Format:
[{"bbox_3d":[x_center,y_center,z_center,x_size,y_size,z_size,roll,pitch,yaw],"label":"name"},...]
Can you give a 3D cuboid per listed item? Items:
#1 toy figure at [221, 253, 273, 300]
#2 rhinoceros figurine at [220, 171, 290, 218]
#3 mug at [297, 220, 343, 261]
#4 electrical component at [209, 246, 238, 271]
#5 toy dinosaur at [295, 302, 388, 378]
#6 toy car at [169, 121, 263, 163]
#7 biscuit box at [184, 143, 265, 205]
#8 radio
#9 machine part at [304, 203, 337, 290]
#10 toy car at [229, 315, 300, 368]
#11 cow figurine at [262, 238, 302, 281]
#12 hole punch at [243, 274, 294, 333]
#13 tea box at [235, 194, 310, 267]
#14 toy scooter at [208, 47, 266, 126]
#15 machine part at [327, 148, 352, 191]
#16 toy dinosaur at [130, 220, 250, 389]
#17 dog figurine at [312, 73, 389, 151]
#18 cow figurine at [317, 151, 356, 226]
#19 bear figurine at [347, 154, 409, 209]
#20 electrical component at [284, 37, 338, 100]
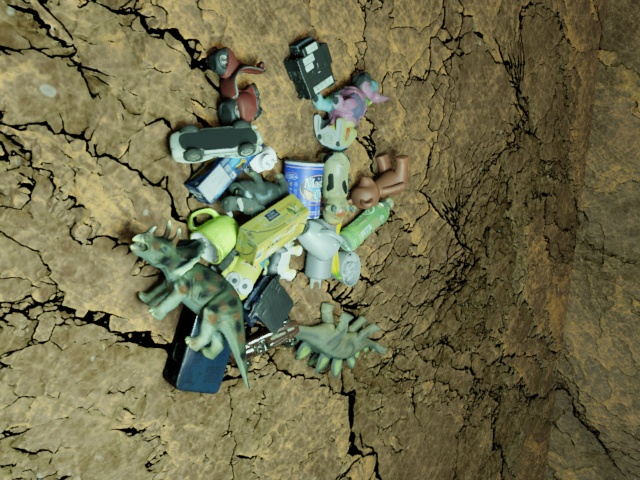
[{"bbox_3d":[-0.176,0.065,1.319,0.089,0.082,0.180,89,22,-61],"label":"toy figure"},{"bbox_3d":[-0.154,-0.102,1.280,0.190,0.073,0.112,-10,84,-44],"label":"rhinoceros figurine"},{"bbox_3d":[-0.003,-0.004,1.373,0.107,0.110,0.081,36,63,-37],"label":"mug"},{"bbox_3d":[-0.233,0.051,1.278,0.094,0.063,0.021,-50,118,-20],"label":"electrical component"},{"bbox_3d":[0.026,0.292,1.571,0.471,0.105,0.198,24,89,-34],"label":"toy dinosaur"},{"bbox_3d":[-0.224,-0.212,1.169,0.202,0.056,0.073,-9,72,-19],"label":"toy car"},{"bbox_3d":[-0.217,-0.174,1.233,0.202,0.063,0.059,-52,130,-21],"label":"biscuit box"},{"bbox_3d":[-0.280,0.245,1.285,0.131,0.073,0.229,17,88,-44],"label":"radio"},{"bbox_3d":[0.003,0.020,1.488,0.079,0.079,0.243,-1,102,-44],"label":"machine part"},{"bbox_3d":[-0.144,0.267,1.403,0.202,0.053,0.089,-21,111,-17],"label":"toy car"},{"bbox_3d":[-0.100,0.019,1.399,0.098,0.068,0.167,15,90,-39],"label":"cow figurine"},{"bbox_3d":[-0.144,0.160,1.368,0.142,0.092,0.115,-53,132,-29],"label":"hole punch"},{"bbox_3d":[-0.112,-0.024,1.264,0.169,0.068,0.098,-37,163,-33],"label":"tea box"},{"bbox_3d":[-0.173,-0.346,1.221,0.135,0.075,0.183,-25,113,-38],"label":"toy scooter"},{"bbox_3d":[0.051,-0.190,1.505,0.084,0.039,0.138,-15,113,-35],"label":"machine part"},{"bbox_3d":[-0.250,0.130,1.172,0.404,0.131,0.192,44,82,-15],"label":"toy dinosaur"},{"bbox_3d":[0.092,-0.349,1.453,0.219,0.109,0.191,-23,116,-41],"label":"dog figurine"},{"bbox_3d":[0.042,-0.135,1.410,0.085,0.127,0.194,1,97,-19],"label":"cow figurine"},{"bbox_3d":[0.162,-0.169,1.566,0.196,0.120,0.131,-19,111,-33],"label":"bear figurine"},{"bbox_3d":[-0.024,-0.435,1.349,0.115,0.058,0.134,-41,126,-31],"label":"electrical component"}]
